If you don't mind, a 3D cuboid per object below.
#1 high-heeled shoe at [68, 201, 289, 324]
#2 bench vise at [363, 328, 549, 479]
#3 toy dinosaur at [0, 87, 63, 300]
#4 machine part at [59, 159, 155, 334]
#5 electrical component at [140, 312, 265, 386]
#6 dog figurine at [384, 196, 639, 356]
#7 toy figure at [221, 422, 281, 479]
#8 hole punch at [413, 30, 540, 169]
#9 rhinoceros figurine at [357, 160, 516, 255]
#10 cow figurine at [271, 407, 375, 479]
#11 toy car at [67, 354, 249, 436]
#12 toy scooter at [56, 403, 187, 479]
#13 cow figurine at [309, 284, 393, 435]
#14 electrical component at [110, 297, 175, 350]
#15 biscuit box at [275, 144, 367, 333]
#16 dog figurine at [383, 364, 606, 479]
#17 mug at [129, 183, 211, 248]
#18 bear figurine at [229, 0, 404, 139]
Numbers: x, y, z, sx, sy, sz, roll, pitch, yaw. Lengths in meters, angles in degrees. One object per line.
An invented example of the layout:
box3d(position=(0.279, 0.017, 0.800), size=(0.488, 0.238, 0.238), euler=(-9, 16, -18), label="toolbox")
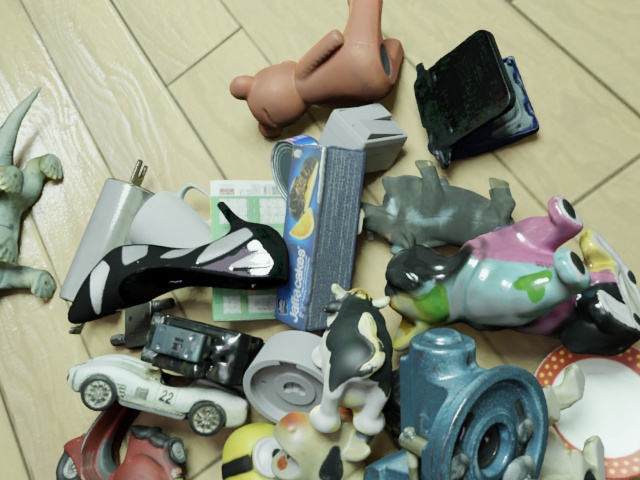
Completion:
box3d(position=(-0.152, 0.055, 0.584), size=(0.249, 0.086, 0.145), euler=(-37, 57, -1), label="high-heeled shoe")
box3d(position=(0.125, 0.183, 0.368), size=(0.241, 0.129, 0.223), euler=(7, 90, 54), label="bench vise")
box3d(position=(-0.486, -0.022, 0.777), size=(0.192, 0.131, 0.405), euler=(-9, 65, 15), label="toy dinosaur")
box3d(position=(-0.278, 0.008, 0.715), size=(0.079, 0.079, 0.243), euler=(13, 79, 21), label="machine part")
box3d(position=(-0.126, 0.122, 0.600), size=(0.115, 0.134, 0.058), euler=(8, 78, 18), label="electrical component")
box3d(position=(0.173, 0.059, 0.533), size=(0.219, 0.191, 0.108), euler=(-30, 32, 41), label="dog figurine")
box3d(position=(-0.064, 0.286, 0.560), size=(0.089, 0.082, 0.180), euler=(-4, 75, 16), label="toy figure")
box3d(position=(0.180, -0.159, 0.624), size=(0.116, 0.092, 0.142), euler=(-28, 66, 40), label="hole punch")
box3d(position=(0.123, -0.027, 0.604), size=(0.191, 0.073, 0.112), euler=(10, 87, 19), label="rhinoceros figurine")
box3d(position=(0.021, 0.239, 0.505), size=(0.127, 0.085, 0.194), euler=(-37, 106, -11), label="cow figurine")
box3d(position=(-0.178, 0.168, 0.601), size=(0.202, 0.073, 0.056), euler=(16, 87, -6), label="toy car")
box3d(position=(-0.221, 0.246, 0.628), size=(0.184, 0.075, 0.135), euler=(14, 77, 26), label="toy scooter")
box3d(position=(0.032, 0.089, 0.502), size=(0.068, 0.167, 0.098), euler=(9, 119, -4), label="cow figurine")
box3d(position=(-0.231, 0.108, 0.699), size=(0.094, 0.021, 0.063), euler=(-14, 70, 14), label="electrical component")
box3d(position=(-0.001, -0.002, 0.591), size=(0.059, 0.063, 0.202), euler=(17, 103, 49), label="biscuit box")
box3d(position=(0.151, 0.201, 0.509), size=(0.191, 0.121, 0.172), euler=(-17, 71, 41), label="dog figurine")
box3d(position=(-0.168, -0.011, 0.689), size=(0.107, 0.080, 0.109), euler=(35, 82, 10), label="mug")
box3d(position=(-0.004, -0.209, 0.675), size=(0.196, 0.120, 0.132), euler=(-8, 54, 29), label="bear figurine")
